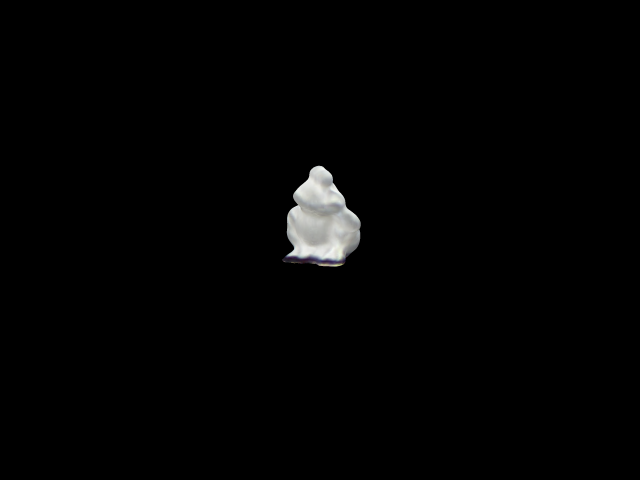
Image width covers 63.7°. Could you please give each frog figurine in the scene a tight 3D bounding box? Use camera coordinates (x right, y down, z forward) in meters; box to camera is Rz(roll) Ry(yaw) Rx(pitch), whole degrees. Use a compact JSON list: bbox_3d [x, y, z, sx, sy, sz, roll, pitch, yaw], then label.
[{"bbox_3d":[0.003,-0.043,0.850,0.123,0.158,0.138,-6,10,-40],"label":"frog figurine"}]
